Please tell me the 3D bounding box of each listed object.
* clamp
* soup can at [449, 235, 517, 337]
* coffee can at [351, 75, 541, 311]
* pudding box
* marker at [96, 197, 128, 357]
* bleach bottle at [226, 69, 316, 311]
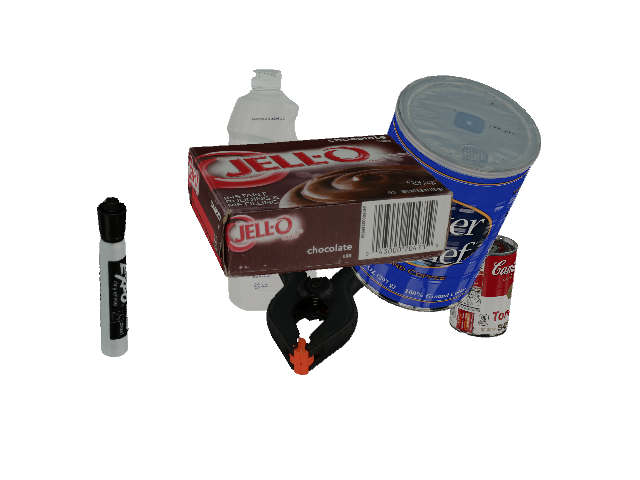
[{"bbox_3d":[-0.012,0.046,0.950,0.120,0.039,0.171,6,37,19],"label":"clamp"},{"bbox_3d":[0.182,0.050,1.202,0.068,0.102,0.068,3,19,-1],"label":"soup can"},{"bbox_3d":[0.085,-0.032,0.770,0.102,0.140,0.103,10,43,-9],"label":"coffee can"},{"bbox_3d":[-0.003,-0.020,0.530,0.113,0.039,0.090,-3,25,-17],"label":"pudding box"},{"bbox_3d":[-0.140,0.025,0.720,0.020,0.121,0.020,4,31,-3],"label":"marker"},{"bbox_3d":[-0.050,-0.055,1.135,0.102,0.251,0.068,-6,16,-24],"label":"bleach bottle"}]
